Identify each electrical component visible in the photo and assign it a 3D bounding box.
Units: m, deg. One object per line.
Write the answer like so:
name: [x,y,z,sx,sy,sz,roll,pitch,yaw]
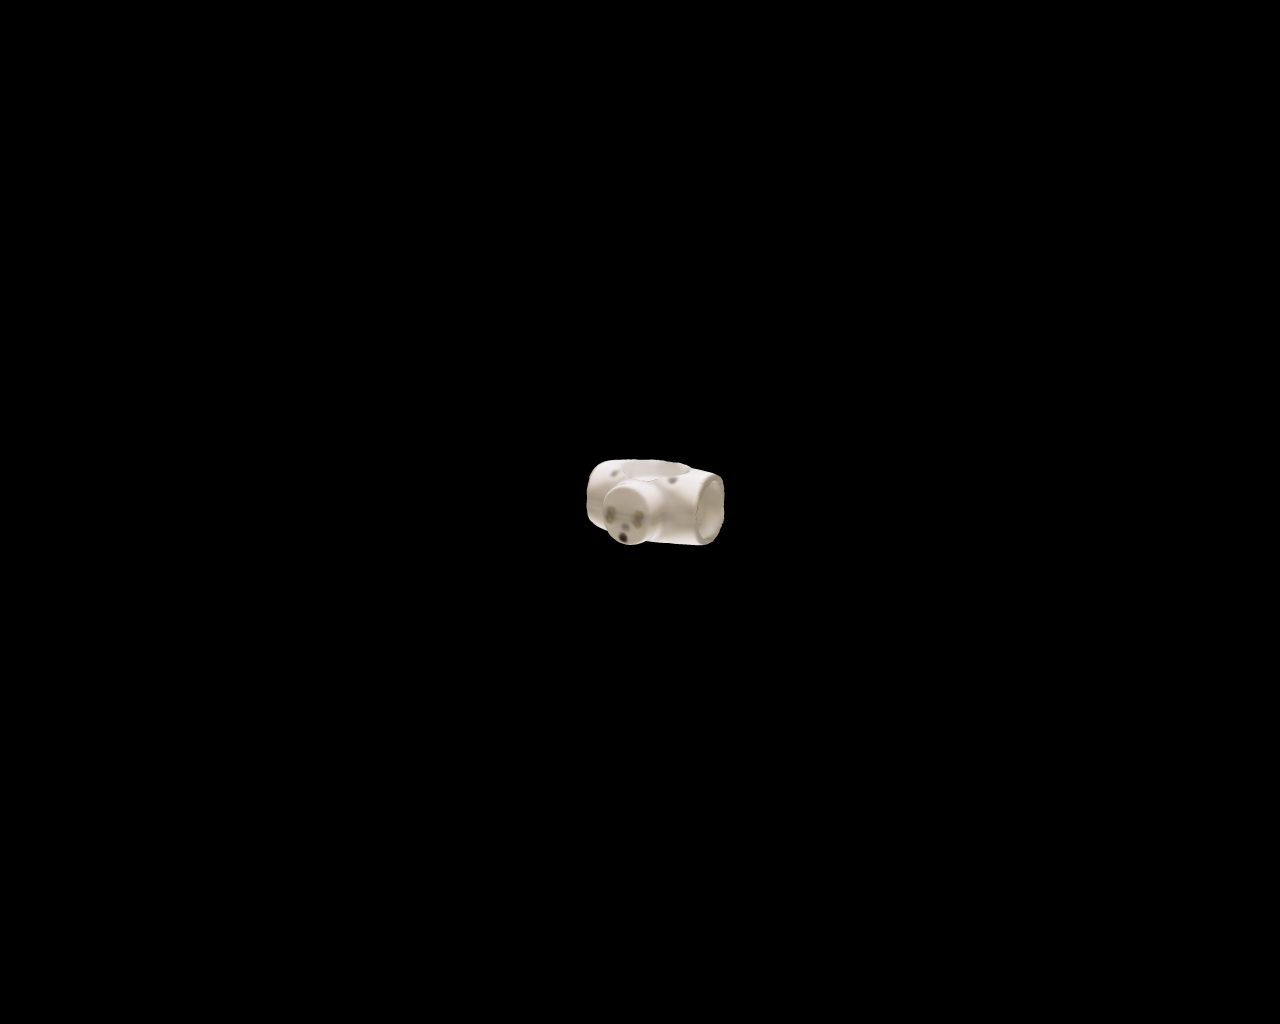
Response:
electrical component: [0.001,-0.003,0.650,0.077,0.044,0.079,9,19,29]
